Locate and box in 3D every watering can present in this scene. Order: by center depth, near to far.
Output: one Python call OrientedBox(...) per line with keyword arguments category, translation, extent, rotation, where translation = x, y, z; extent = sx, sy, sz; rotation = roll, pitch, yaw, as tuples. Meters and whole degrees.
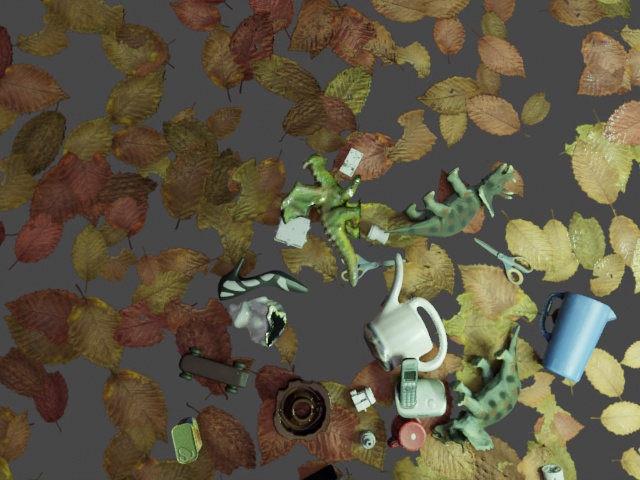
OrientedBox(category="watering can", translation=(0.225, 0.232, 1.495), extent=(0.225, 0.348, 0.103), rotation=(-27, -3, -6))

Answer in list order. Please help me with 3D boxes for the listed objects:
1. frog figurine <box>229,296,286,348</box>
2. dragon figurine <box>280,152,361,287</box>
OrientedBox(category="frog figurine", translation=(-0.182, 0.229, 1.485), extent=(0.160, 0.136, 0.124), rotation=(7, 19, 35))
OrientedBox(category="dragon figurine", translation=(0.005, -0.076, 1.507), extent=(0.243, 0.417, 0.120), rotation=(4, -20, 0))
